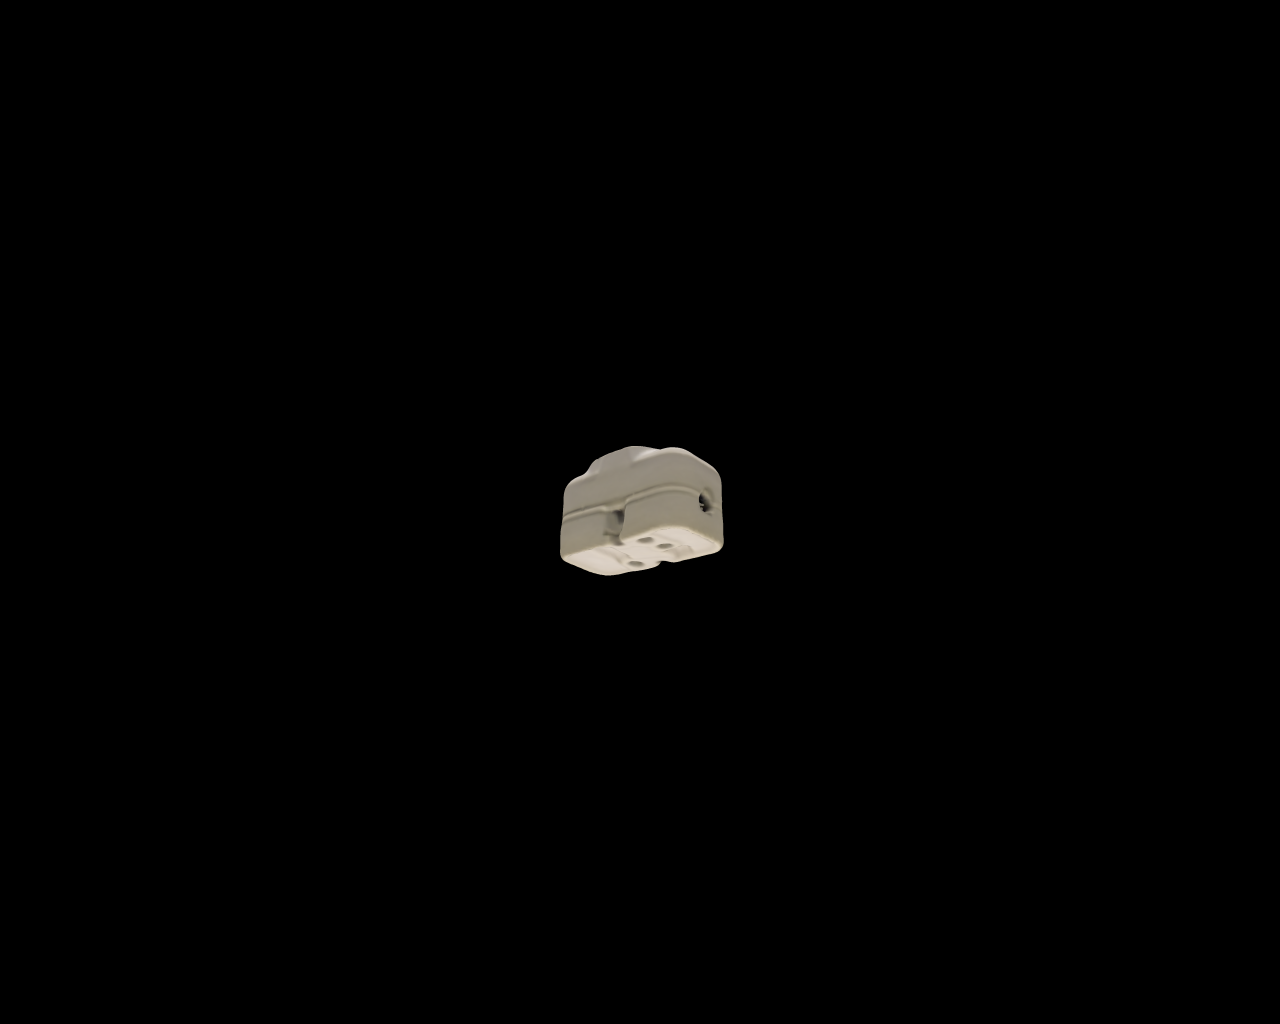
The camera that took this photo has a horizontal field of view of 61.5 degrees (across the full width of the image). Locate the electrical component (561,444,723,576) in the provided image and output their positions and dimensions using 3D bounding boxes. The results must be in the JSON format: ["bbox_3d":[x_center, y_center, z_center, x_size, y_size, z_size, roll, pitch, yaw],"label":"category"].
[{"bbox_3d":[0.001,-0.003,0.650,0.095,0.059,0.053,-16,-27,34],"label":"electrical component"}]
